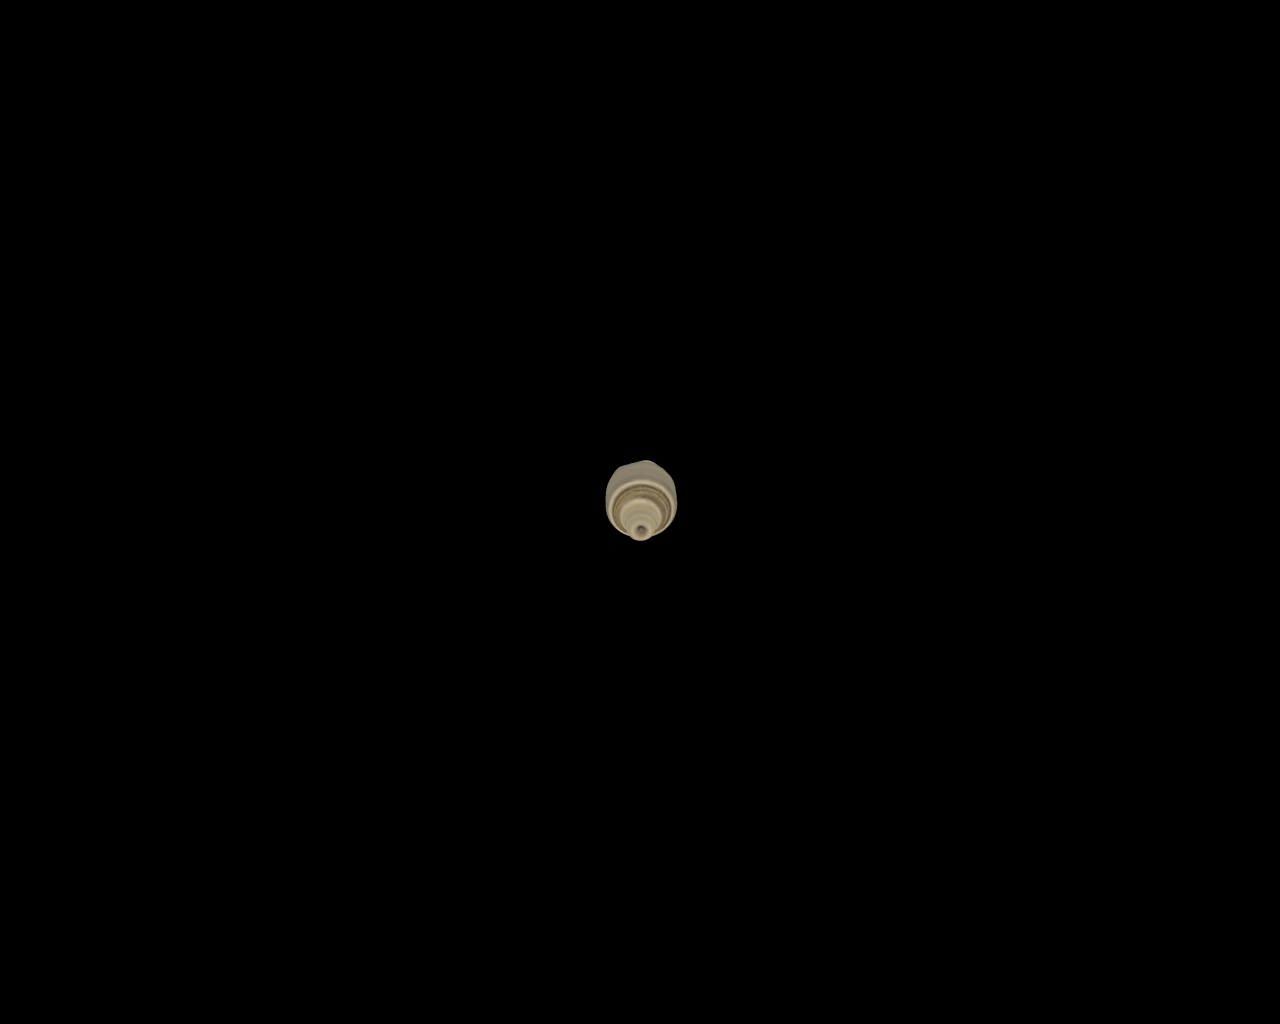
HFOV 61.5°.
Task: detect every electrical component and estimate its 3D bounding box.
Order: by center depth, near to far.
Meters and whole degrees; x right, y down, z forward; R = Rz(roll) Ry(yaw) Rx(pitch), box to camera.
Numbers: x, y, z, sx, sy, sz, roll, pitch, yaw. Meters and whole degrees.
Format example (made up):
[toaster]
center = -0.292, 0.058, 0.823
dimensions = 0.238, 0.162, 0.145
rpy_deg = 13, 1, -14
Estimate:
[electrical component]
center = 0.001, -0.003, 0.650
dimensions = 0.043, 0.043, 0.062
rpy_deg = 0, 27, 0
